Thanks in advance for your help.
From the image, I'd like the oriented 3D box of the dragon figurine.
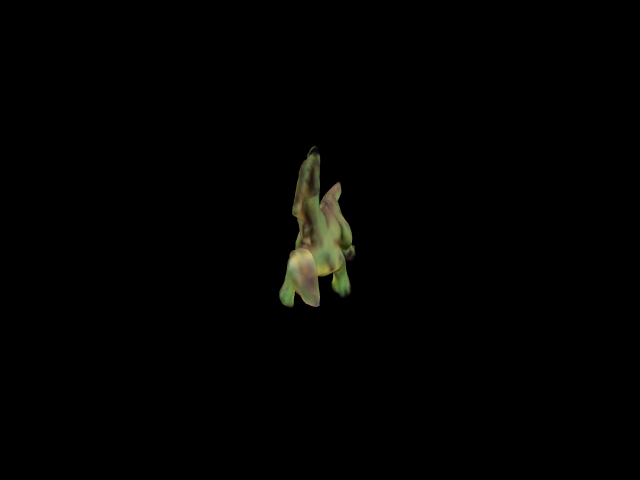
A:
[{"bbox_3d":[0.003,-0.043,0.850,0.122,0.237,0.421,4,45,4],"label":"dragon figurine"}]
